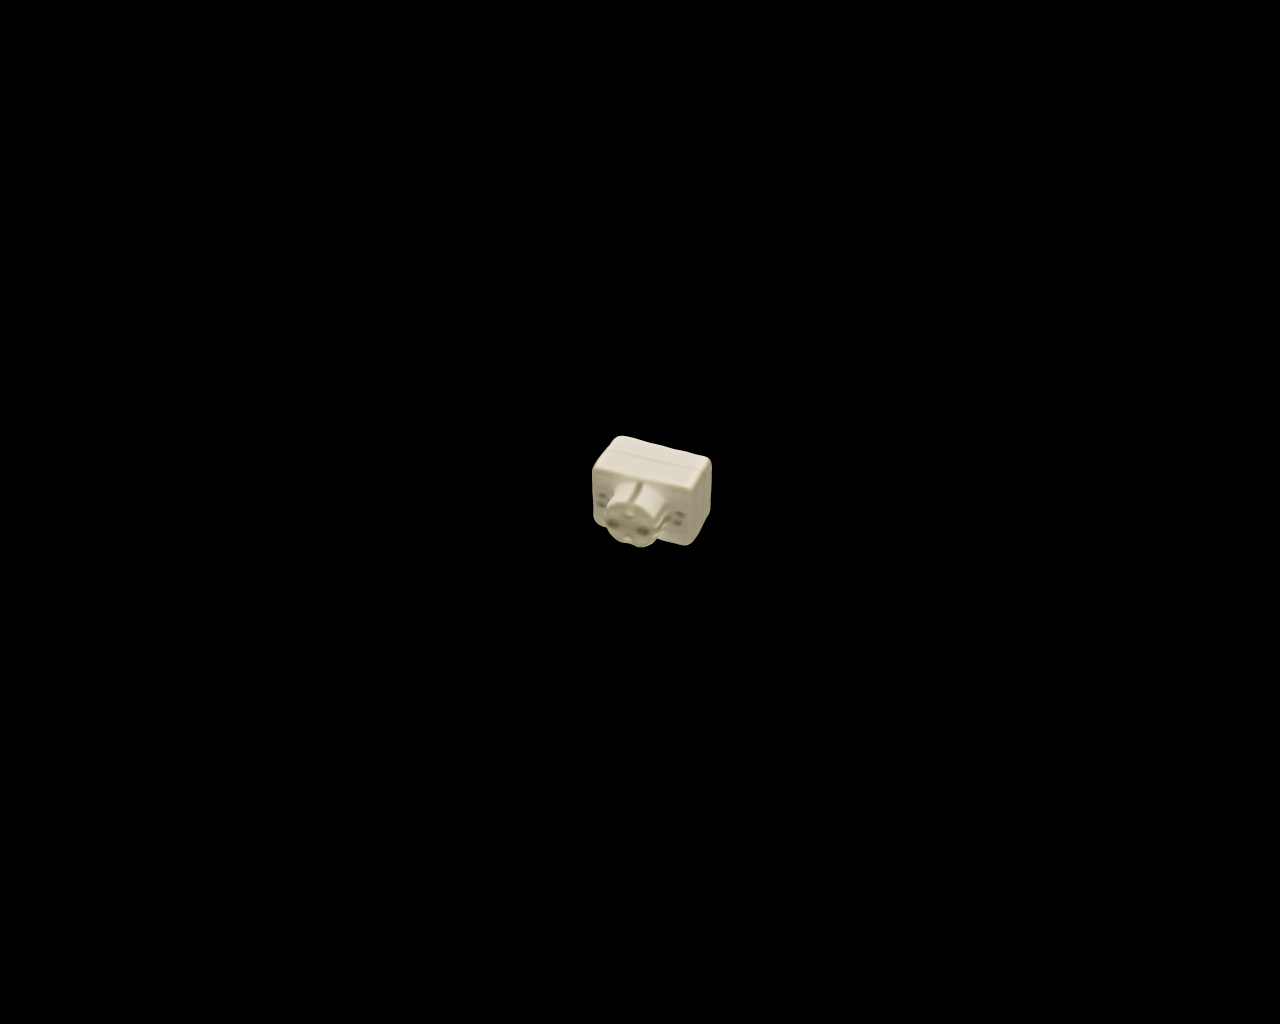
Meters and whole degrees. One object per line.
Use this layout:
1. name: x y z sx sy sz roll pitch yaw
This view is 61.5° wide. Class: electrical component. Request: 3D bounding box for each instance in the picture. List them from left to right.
1. electrical component: 0.001 -0.003 0.650 0.066 0.047 0.077 14 40 17
